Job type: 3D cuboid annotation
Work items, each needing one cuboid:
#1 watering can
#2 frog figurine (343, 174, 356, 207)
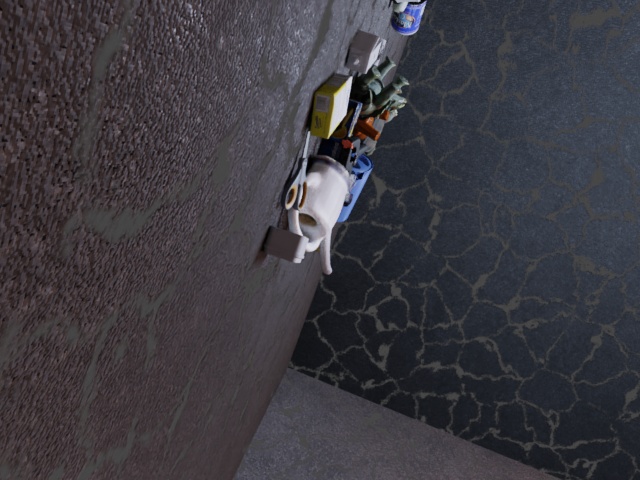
[{"bbox_3d":[0.004,-0.064,1.277,0.228,0.104,0.341,-66,155,-21],"label":"watering can"},{"bbox_3d":[0.029,-0.185,1.463,0.139,0.123,0.156,-59,135,-21],"label":"frog figurine"}]
